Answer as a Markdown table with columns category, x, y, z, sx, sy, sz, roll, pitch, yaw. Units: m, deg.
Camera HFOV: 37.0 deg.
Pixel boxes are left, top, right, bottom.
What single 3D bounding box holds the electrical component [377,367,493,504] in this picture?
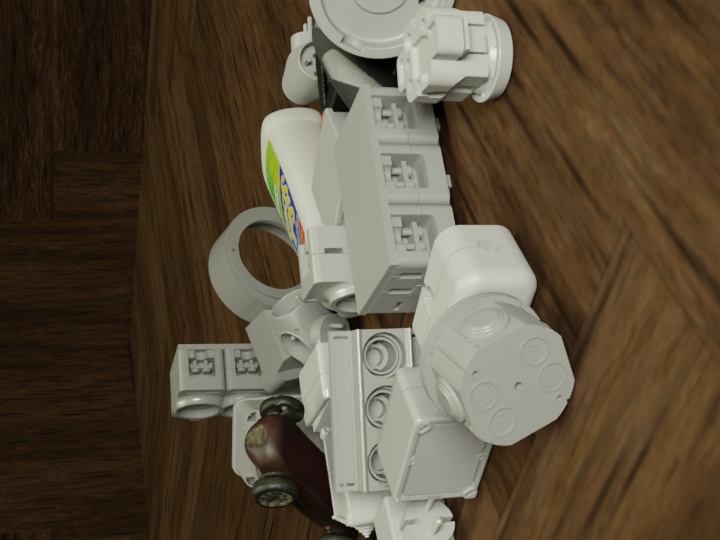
| category | x | y | z | sx | sy | sz | roll | pitch | yaw |
| --- | --- | --- | --- | --- | --- | --- | --- | --- | --- |
| electrical component | 0.053 | 0.105 | 0.737 | 0.061 | 0.062 | 0.096 | -111 | 26 | -49 |

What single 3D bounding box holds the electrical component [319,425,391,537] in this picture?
| category | x | y | z | sx | sy | sz | roll | pitch | yaw |
| --- | --- | --- | --- | --- | --- | --- | --- | --- | --- |
| electrical component | 0.008 | 0.174 | 0.903 | 0.062 | 0.061 | 0.096 | 153 | 108 | -74 |

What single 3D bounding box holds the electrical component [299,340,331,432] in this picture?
| category | x | y | z | sx | sy | sz | roll | pitch | yaw |
| --- | --- | --- | --- | --- | --- | --- | --- | --- | --- |
| electrical component | -0.013 | 0.102 | 0.957 | 0.096 | 0.062 | 0.061 | 120 | 146 | -59 |

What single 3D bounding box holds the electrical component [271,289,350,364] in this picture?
| category | x | y | z | sx | sy | sz | roll | pitch | yaw |
| --- | --- | --- | --- | --- | --- | --- | --- | --- | --- |
| electrical component | -0.036 | 0.060 | 1.025 | 0.079 | 0.044 | 0.077 | -3 | 129 | 50 |

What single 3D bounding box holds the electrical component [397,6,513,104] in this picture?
| category | x | y | z | sx | sy | sz | roll | pitch | yaw |
| --- | --- | --- | --- | --- | --- | --- | --- | --- | --- |
| electrical component | 0.064 | -0.139 | 0.703 | 0.078 | 0.057 | 0.058 | 145 | 123 | -70 |

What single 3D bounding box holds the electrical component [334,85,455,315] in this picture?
| category | x | y | z | sx | sy | sz | roll | pitch | yaw |
| --- | --- | --- | --- | --- | --- | --- | --- | --- | --- |
| electrical component | 0.029 | -0.052 | 0.812 | 0.089 | 0.062 | 0.150 | 121 | 145 | -60 |

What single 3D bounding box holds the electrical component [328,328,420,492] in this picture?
| category | x | y | z | sx | sy | sz | roll | pitch | yaw |
| --- | --- | --- | --- | --- | --- | --- | --- | --- | --- |
| electrical component | 0.012 | 0.109 | 0.845 | 0.063 | 0.079 | 0.121 | 158 | 111 | -71 |

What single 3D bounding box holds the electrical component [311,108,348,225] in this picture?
| category | x | y | z | sx | sy | sz | roll | pitch | yaw |
| --- | --- | --- | --- | --- | --- | --- | --- | --- | --- |
| electrical component | -0.005 | -0.083 | 0.949 | 0.099 | 0.048 | 0.099 | -110 | 26 | -48 |

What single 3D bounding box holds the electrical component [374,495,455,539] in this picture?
| category | x | y | z | sx | sy | sz | roll | pitch | yaw |
| --- | --- | --- | --- | --- | --- | --- | --- | --- | --- |
| electrical component | 0.046 | 0.192 | 0.788 | 0.076 | 0.047 | 0.065 | 108 | 155 | -47 |

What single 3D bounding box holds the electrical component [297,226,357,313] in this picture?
| category | x | y | z | sx | sy | sz | roll | pitch | yaw |
| --- | --- | --- | --- | --- | --- | --- | --- | --- | --- |
| electrical component | 0.000 | 0.000 | 0.863 | 0.050 | 0.089 | 0.055 | 126 | 140 | -63 |

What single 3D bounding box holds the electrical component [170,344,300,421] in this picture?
| category | x | y | z | sx | sy | sz | roll | pitch | yaw |
| --- | --- | --- | --- | --- | --- | --- | --- | --- | --- |
| electrical component | -0.132 | 0.127 | 1.202 | 0.089 | 0.150 | 0.061 | 120 | 147 | -60 |

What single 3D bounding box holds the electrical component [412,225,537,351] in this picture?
| category | x | y | z | sx | sy | sz | roll | pitch | yaw |
| --- | --- | --- | --- | --- | --- | --- | --- | --- | --- |
| electrical component | 0.073 | 0.026 | 0.682 | 0.059 | 0.054 | 0.095 | -111 | 26 | -49 |

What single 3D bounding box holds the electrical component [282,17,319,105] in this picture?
| category | x | y | z | sx | sy | sz | roll | pitch | yaw |
| --- | --- | --- | --- | --- | --- | --- | --- | --- | --- |
| electrical component | -0.052 | -0.219 | 1.106 | 0.077 | 0.044 | 0.079 | 148 | 120 | -71 |

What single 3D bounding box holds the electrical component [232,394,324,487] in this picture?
| category | x | y | z | sx | sy | sz | roll | pitch | yaw |
| --- | --- | --- | --- | --- | --- | --- | --- | --- | --- |
| electrical component | -0.065 | 0.163 | 1.046 | 0.057 | 0.113 | 0.078 | -159 | 70 | -69 |

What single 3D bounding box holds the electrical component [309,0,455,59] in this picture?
| category | x | y | z | sx | sy | sz | roll | pitch | yaw |
| --- | --- | --- | --- | --- | --- | --- | --- | --- | --- |
| electrical component | 0.013 | -0.218 | 0.793 | 0.060 | 0.108 | 0.108 | -104 | 20 | -56 |

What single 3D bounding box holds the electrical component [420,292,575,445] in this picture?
| category | x | y | z | sx | sy | sz | roll | pitch | yaw |
| --- | --- | --- | --- | --- | --- | --- | --- | --- | --- |
| electrical component | 0.079 | 0.057 | 0.621 | 0.051 | 0.080 | 0.080 | -139 | 51 | -62 |
